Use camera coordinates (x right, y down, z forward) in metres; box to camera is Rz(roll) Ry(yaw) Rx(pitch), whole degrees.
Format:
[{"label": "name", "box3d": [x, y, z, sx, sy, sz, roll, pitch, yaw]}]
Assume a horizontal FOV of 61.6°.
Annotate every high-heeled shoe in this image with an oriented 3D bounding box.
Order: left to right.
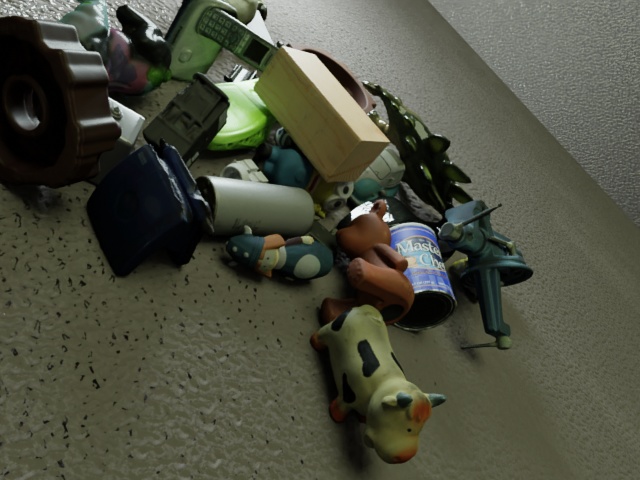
[{"label": "high-heeled shoe", "box3d": [0.141, 0.000, 0.968, 0.249, 0.145, 0.086, -8, 40, -16]}]

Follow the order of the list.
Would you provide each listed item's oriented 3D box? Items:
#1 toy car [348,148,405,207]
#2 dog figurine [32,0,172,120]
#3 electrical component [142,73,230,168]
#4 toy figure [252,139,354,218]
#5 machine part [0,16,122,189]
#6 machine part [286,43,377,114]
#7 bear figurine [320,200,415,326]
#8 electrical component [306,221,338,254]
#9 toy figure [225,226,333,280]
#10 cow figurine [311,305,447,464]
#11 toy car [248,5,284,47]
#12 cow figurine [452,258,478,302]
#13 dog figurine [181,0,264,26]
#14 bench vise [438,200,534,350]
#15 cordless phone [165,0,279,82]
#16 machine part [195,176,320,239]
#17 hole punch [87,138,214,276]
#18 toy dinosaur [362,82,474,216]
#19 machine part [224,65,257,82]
[{"label": "toy car", "box3d": [0.108, -0.121, 1.003, 0.161, 0.103, 0.109, -20, 70, -51]}, {"label": "dog figurine", "box3d": [-0.294, -0.213, 0.689, 0.191, 0.108, 0.219, 26, 42, -29]}, {"label": "electrical component", "box3d": [-0.178, -0.136, 0.695, 0.058, 0.115, 0.134, 39, 78, -6]}, {"label": "toy figure", "box3d": [-0.024, -0.108, 0.873, 0.180, 0.082, 0.089, 20, 42, -27]}, {"label": "machine part", "box3d": [-0.288, -0.137, 0.547, 0.179, 0.179, 0.056, 47, 29, 4]}, {"label": "machine part", "box3d": [0.005, -0.299, 1.102, 0.201, 0.087, 0.201, -13, 62, -52]}, {"label": "bear figurine", "box3d": [0.061, 0.027, 0.784, 0.132, 0.120, 0.196, 12, 42, -29]}, {"label": "electrical component", "box3d": [-0.002, -0.003, 0.834, 0.063, 0.021, 0.094, 42, 34, -3]}, {"label": "toy figure", "box3d": [-0.052, 0.020, 0.714, 0.154, 0.058, 0.064, 9, 84, -40]}, {"label": "cow figurine", "box3d": [0.068, 0.165, 0.635, 0.085, 0.127, 0.195, 14, 42, -33]}, {"label": "toy car", "box3d": [-0.140, -0.440, 1.131, 0.089, 0.053, 0.202, -7, 54, -25]}, {"label": "cow figurine", "box3d": [0.343, 0.056, 1.067, 0.167, 0.068, 0.098, -22, 83, -39]}, {"label": "dog figurine", "box3d": [-0.176, -0.410, 1.001, 0.172, 0.121, 0.191, -7, 58, -13]}, {"label": "bench vise", "box3d": [0.283, 0.060, 0.903, 0.223, 0.129, 0.240, 29, 54, -51]}, {"label": "cordless phone", "box3d": [-0.159, -0.303, 0.881, 0.184, 0.146, 0.089, 28, 28, -21]}, {"label": "machine part", "box3d": [-0.092, -0.041, 0.733, 0.243, 0.079, 0.079, 3, 51, -45]}, {"label": "hole punch", "box3d": [-0.191, -0.033, 0.596, 0.092, 0.115, 0.142, -9, 60, -41]}, {"label": "toy dinosaur", "box3d": [0.217, -0.133, 1.076, 0.470, 0.105, 0.199, 47, 7, -35]}, {"label": "machine part", "box3d": [-0.109, -0.273, 0.999, 0.139, 0.039, 0.084, 34, 30, -12]}]
